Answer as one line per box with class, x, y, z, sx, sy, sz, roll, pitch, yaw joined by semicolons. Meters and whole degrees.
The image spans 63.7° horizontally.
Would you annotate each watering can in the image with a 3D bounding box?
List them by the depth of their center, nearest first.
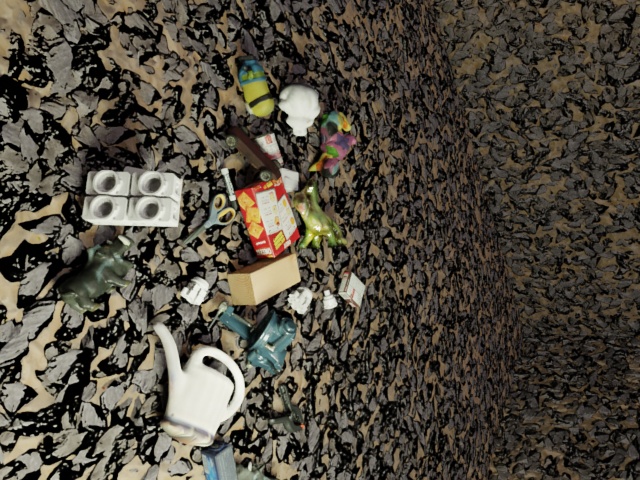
watering can;-0.308;0.351;1.220;0.342;0.103;0.229;46;51;-40

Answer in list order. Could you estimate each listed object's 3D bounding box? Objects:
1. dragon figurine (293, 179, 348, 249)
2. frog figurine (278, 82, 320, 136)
dragon figurine;0.005;-0.087;1.734;0.411;0.122;0.243;-4;85;-71
frog figurine;-0.071;-0.424;1.673;0.137;0.122;0.160;13;82;-19
